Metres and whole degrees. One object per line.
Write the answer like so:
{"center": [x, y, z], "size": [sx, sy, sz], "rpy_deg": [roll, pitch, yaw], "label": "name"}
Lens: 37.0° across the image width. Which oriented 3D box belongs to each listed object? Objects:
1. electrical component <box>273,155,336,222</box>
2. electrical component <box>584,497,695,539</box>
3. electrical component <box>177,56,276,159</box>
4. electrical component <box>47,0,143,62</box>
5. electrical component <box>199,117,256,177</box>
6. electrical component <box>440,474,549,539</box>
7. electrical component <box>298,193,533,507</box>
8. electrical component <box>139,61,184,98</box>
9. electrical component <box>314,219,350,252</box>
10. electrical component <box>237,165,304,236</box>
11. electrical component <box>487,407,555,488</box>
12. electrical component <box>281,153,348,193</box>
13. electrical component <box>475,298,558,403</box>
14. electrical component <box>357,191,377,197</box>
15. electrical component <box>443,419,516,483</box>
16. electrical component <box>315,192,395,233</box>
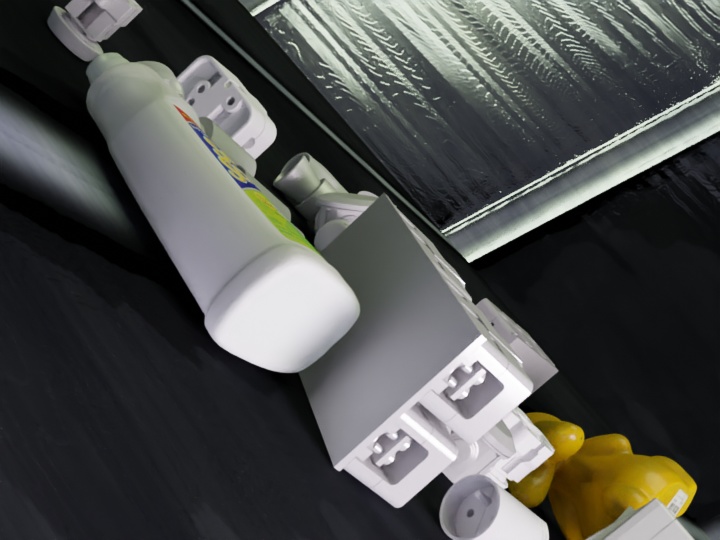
{"center": [-0.056, -0.084, 1.109], "size": [0.055, 0.045, 0.045], "rpy_deg": [46, 8, -14], "label": "electrical component"}
{"center": [0.204, 0.227, 0.833], "size": [0.061, 0.096, 0.061], "rpy_deg": [51, -22, 21], "label": "electrical component"}
{"center": [-0.125, -0.146, 1.004], "size": [0.095, 0.054, 0.059], "rpy_deg": [52, 8, 26], "label": "electrical component"}
{"center": [-0.199, -0.189, 0.802], "size": [0.048, 0.055, 0.066], "rpy_deg": [47, 8, -10], "label": "electrical component"}
{"center": [-0.119, -0.090, 0.793], "size": [0.081, 0.043, 0.043], "rpy_deg": [41, 10, -43], "label": "electrical component"}
{"center": [0.090, 0.165, 0.676], "size": [0.081, 0.043, 0.043], "rpy_deg": [42, 10, -37], "label": "electrical component"}
{"center": [0.020, 0.044, 0.654], "size": [0.060, 0.105, 0.186], "rpy_deg": [42, 10, -30], "label": "electrical component"}
{"center": [-0.159, -0.137, 0.810], "size": [0.043, 0.043, 0.062], "rpy_deg": [41, 9, -40], "label": "electrical component"}
{"center": [0.000, 0.000, 0.998], "size": [0.079, 0.044, 0.077], "rpy_deg": [42, 10, -36], "label": "electrical component"}
{"center": [-0.073, -0.034, 0.771], "size": [0.081, 0.043, 0.043], "rpy_deg": [42, 10, -39], "label": "electrical component"}
{"center": [0.114, 0.142, 0.873], "size": [0.078, 0.057, 0.058], "rpy_deg": [42, 10, -40], "label": "electrical component"}
{"center": [-0.053, -0.098, 1.198], "size": [0.077, 0.043, 0.079], "rpy_deg": [43, 9, -35], "label": "electrical component"}
{"center": [0.129, 0.092, 1.083], "size": [0.061, 0.089, 0.150], "rpy_deg": [52, 9, 29], "label": "electrical component"}
{"center": [0.020, -0.031, 1.173], "size": [0.099, 0.064, 0.099], "rpy_deg": [34, 15, -10], "label": "electrical component"}
{"center": [0.073, 0.117, 0.793], "size": [0.080, 0.051, 0.080], "rpy_deg": [47, 8, -9], "label": "electrical component"}
{"center": [-0.006, -0.047, 1.065], "size": [0.080, 0.051, 0.080], "rpy_deg": [7, 9, -1], "label": "electrical component"}
